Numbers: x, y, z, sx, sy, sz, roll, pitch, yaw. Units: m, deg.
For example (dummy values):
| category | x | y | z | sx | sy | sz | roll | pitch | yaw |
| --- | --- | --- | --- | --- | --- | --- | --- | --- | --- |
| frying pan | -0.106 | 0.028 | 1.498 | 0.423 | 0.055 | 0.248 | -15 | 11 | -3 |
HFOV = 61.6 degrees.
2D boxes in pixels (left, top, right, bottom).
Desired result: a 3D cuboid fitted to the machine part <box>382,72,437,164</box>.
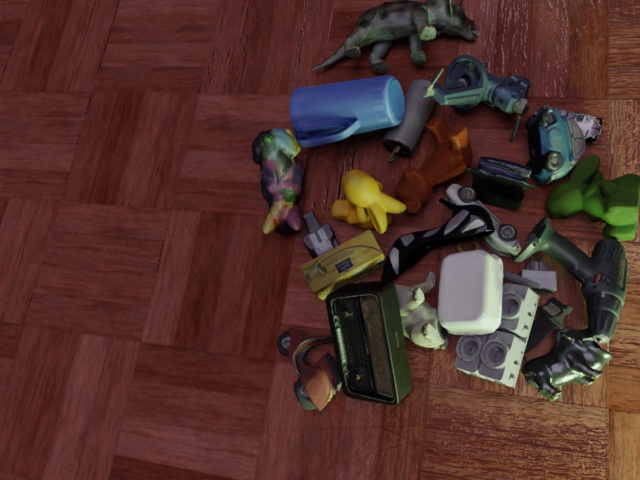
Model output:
| category | x | y | z | sx | sy | sz | roll | pitch | yaw |
| --- | --- | --- | --- | --- | --- | --- | --- | --- | --- |
| machine part | 0.212 | -0.282 | 1.244 | 0.079 | 0.079 | 0.243 | 22 | 80 | 19 |

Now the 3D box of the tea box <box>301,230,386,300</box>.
| category | x | y | z | sx | sy | sz | roll | pitch | yaw |
| --- | --- | --- | --- | --- | --- | --- | --- | --- | --- |
| tea box | 0.053 | 0.056 | 1.162 | 0.170 | 0.098 | 0.068 | -27 | 69 | 2 |

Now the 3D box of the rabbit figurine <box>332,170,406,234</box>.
| category | x | y | z | sx | sy | sz | roll | pitch | yaw |
| --- | --- | --- | --- | --- | --- | --- | --- | --- | --- |
| rabbit figurine | 0.096 | -0.083 | 1.157 | 0.122 | 0.173 | 0.162 | -44 | 64 | -7 |

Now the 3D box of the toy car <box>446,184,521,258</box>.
| category | x | y | z | sx | sy | sz | roll | pitch | yaw |
| --- | --- | --- | --- | --- | --- | --- | --- | --- | --- |
| toy car | 0.344 | -0.040 | 1.137 | 0.056 | 0.073 | 0.202 | -38 | 68 | -4 |

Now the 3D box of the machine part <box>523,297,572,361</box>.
| category | x | y | z | sx | sy | sz | roll | pitch | yaw |
| --- | --- | --- | --- | --- | --- | --- | --- | --- | --- |
| machine part | 0.429 | 0.172 | 1.056 | 0.039 | 0.084 | 0.139 | 41 | 95 | -12 |

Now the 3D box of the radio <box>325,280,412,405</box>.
| category | x | y | z | sx | sy | sz | roll | pitch | yaw |
| --- | --- | --- | --- | --- | --- | --- | --- | --- | --- |
| radio | 0.095 | 0.198 | 1.055 | 0.131 | 0.073 | 0.229 | -5 | 99 | 36 |

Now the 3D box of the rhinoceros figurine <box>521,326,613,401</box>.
| category | x | y | z | sx | sy | sz | roll | pitch | yaw |
| --- | --- | --- | --- | --- | --- | --- | --- | --- | --- |
| rhinoceros figurine | 0.480 | 0.225 | 1.027 | 0.190 | 0.073 | 0.112 | -34 | 58 | 3 |

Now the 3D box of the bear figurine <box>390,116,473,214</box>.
| category | x | y | z | sx | sy | sz | roll | pitch | yaw |
| --- | --- | --- | --- | --- | --- | --- | --- | --- | --- |
| bear figurine | 0.233 | -0.159 | 1.178 | 0.196 | 0.131 | 0.120 | -34 | 33 | -4 |

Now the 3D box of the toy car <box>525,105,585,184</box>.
| category | x | y | z | sx | sy | sz | roll | pitch | yaw |
| --- | --- | --- | --- | --- | --- | --- | --- | --- | --- |
| toy car | 0.496 | -0.199 | 1.126 | 0.103 | 0.109 | 0.161 | -4 | 90 | -1 |

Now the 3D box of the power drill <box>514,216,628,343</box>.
| category | x | y | z | sx | sy | sz | roll | pitch | yaw |
| --- | --- | --- | --- | --- | --- | --- | --- | --- | --- |
| power drill | 0.483 | 0.059 | 1.022 | 0.207 | 0.086 | 0.232 | 30 | 56 | 14 |

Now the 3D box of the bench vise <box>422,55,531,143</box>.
| category | x | y | z | sx | sy | sz | roll | pitch | yaw |
| --- | --- | --- | --- | --- | --- | --- | --- | --- | --- |
| bench vise | 0.336 | -0.325 | 1.183 | 0.240 | 0.128 | 0.224 | -14 | 57 | -28 |

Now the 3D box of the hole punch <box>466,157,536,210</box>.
| category | x | y | z | sx | sy | sz | roll | pitch | yaw |
| --- | --- | --- | --- | --- | --- | --- | --- | --- | --- |
| hole punch | 0.388 | -0.136 | 1.140 | 0.142 | 0.115 | 0.092 | 20 | 70 | 18 |

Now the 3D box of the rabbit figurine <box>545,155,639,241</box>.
| category | x | y | z | sx | sy | sz | roll | pitch | yaw |
| --- | --- | --- | --- | --- | --- | --- | --- | --- | --- |
| rabbit figurine | 0.549 | -0.091 | 1.087 | 0.170 | 0.121 | 0.159 | 5 | 70 | 30 |

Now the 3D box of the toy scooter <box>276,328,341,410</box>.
| category | x | y | z | sx | sy | sz | roll | pitch | yaw |
| --- | --- | --- | --- | --- | --- | --- | --- | --- | --- |
| toy scooter | -0.004 | 0.254 | 1.126 | 0.135 | 0.075 | 0.184 | -27 | 64 | 4 |

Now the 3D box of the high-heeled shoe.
| category | x | y | z | sx | sy | sz | roll | pitch | yaw |
| --- | --- | --- | --- | --- | --- | --- | --- | --- | --- |
| high-heeled shoe | 0.241 | 0.023 | 1.107 | 0.145 | 0.086 | 0.248 | 44 | 105 | 38 |

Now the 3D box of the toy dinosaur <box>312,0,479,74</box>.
| category | x | y | z | sx | sy | sz | roll | pitch | yaw |
| --- | --- | --- | --- | --- | --- | --- | --- | --- | --- |
| toy dinosaur | 0.177 | -0.520 | 1.313 | 0.405 | 0.131 | 0.192 | -1 | 60 | 17 |

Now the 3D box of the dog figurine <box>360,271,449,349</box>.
| category | x | y | z | sx | sy | sz | roll | pitch | yaw |
| --- | --- | --- | --- | --- | --- | --- | --- | --- | --- |
| dog figurine | 0.159 | 0.160 | 1.121 | 0.191 | 0.121 | 0.172 | -16 | 92 | 37 |

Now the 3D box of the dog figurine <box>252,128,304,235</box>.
| category | x | y | z | sx | sy | sz | roll | pitch | yaw |
| --- | --- | --- | --- | --- | --- | --- | --- | --- | --- |
| dog figurine | -0.091 | -0.118 | 1.215 | 0.109 | 0.191 | 0.219 | -7 | 56 | 4 |

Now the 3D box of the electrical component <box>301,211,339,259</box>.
| category | x | y | z | sx | sy | sz | roll | pitch | yaw |
| --- | --- | --- | --- | --- | --- | --- | --- | --- | --- |
| electrical component | -0.003 | -0.004 | 1.220 | 0.075 | 0.047 | 0.119 | -31 | 68 | 2 |
